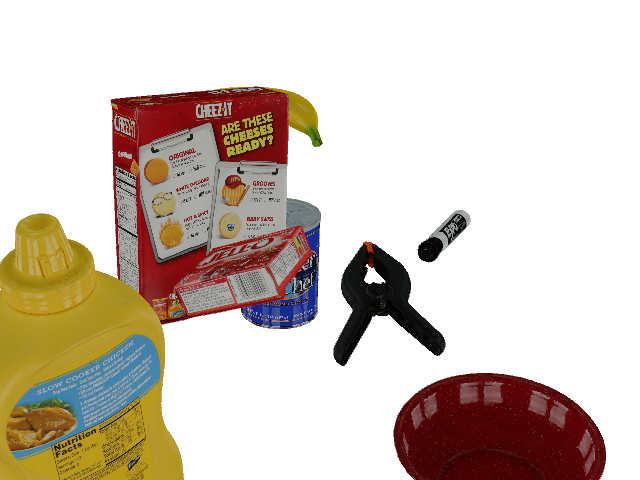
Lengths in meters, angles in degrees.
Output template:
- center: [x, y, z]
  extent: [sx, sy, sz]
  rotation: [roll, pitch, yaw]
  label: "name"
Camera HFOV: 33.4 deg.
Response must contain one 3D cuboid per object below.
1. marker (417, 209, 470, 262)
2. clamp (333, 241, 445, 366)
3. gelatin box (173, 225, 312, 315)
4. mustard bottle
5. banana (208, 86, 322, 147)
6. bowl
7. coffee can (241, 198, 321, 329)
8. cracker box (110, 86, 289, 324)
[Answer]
- center: [0.112, -0.005, 0.964]
  extent: [0.020, 0.020, 0.121]
  rotation: [0, 15, 23]
  label: "marker"
- center: [0.076, 0.070, 1.192]
  extent: [0.120, 0.171, 0.039]
  rotation: [5, -43, -2]
  label: "clamp"
- center: [-0.060, 0.023, 0.837]
  extent: [0.089, 0.030, 0.073]
  rotation: [-14, 19, 28]
  label: "gelatin box"
- center: [-0.117, 0.071, 0.500]
  extent: [0.096, 0.192, 0.058]
  rotation: [-26, 43, -31]
  label: "mustard bottle"
- center: [-0.084, -0.149, 1.225]
  extent: [0.198, 0.037, 0.069]
  rotation: [8, 42, 16]
  label: "banana"
- center: [0.137, 0.174, 0.834]
  extent: [0.162, 0.055, 0.162]
  rotation: [0, 32, 0]
  label: "bowl"
- center: [-0.052, 0.029, 1.378]
  extent: [0.103, 0.140, 0.103]
  rotation: [1, 25, -1]
  label: "coffee can"
- center: [-0.116, -0.036, 1.044]
  extent: [0.163, 0.214, 0.072]
  rotation: [-10, 20, -33]
  label: "cracker box"
